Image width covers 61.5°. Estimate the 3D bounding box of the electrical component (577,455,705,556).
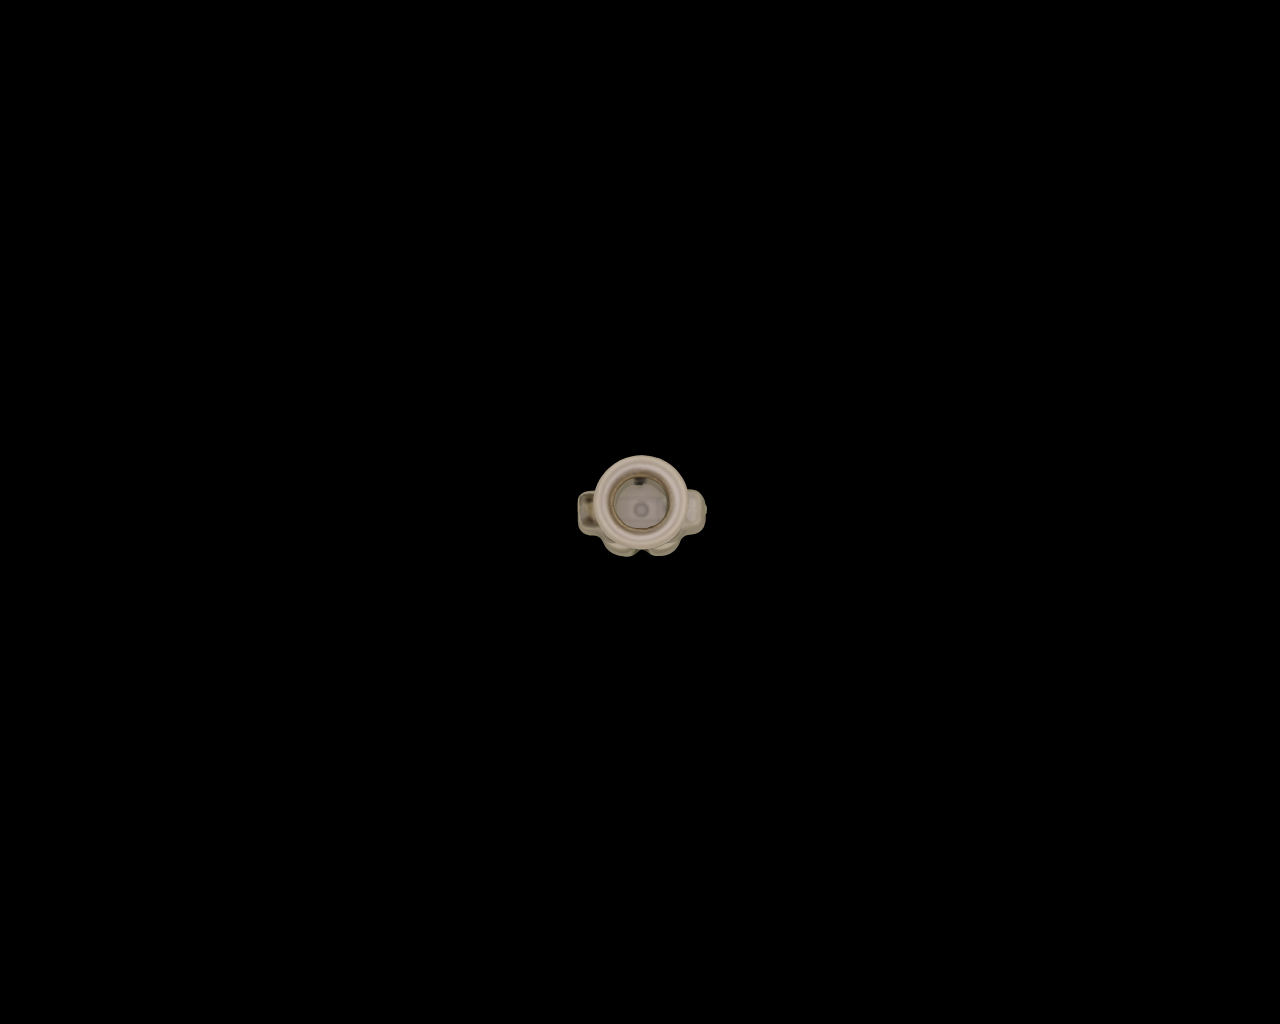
[{"bbox_3d":[0.001,-0.003,0.650,0.078,0.058,0.057,0,-9,0],"label":"electrical component"}]
